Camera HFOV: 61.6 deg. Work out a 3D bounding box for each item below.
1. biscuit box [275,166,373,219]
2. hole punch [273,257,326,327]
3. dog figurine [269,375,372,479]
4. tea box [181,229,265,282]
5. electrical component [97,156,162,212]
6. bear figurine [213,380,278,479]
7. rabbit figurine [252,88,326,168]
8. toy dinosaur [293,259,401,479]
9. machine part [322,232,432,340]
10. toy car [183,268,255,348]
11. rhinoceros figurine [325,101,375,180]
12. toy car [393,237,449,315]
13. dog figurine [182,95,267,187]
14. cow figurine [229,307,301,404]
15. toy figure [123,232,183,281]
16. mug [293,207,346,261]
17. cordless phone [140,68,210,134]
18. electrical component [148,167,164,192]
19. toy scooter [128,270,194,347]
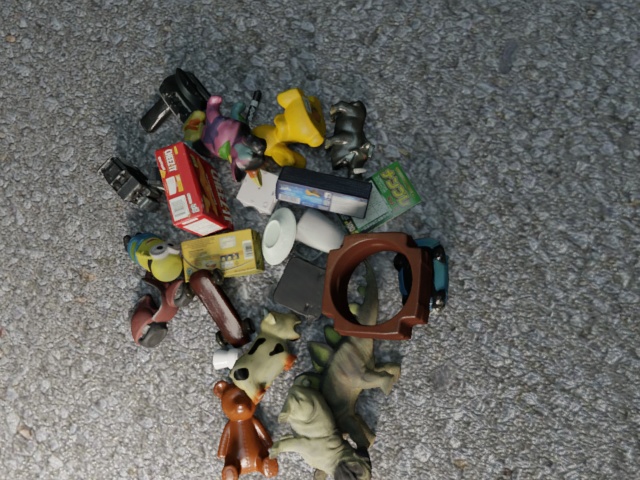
[{"bbox_3d":[0.007,-0.104,1.158,0.203,0.059,0.063,13,44,5],"label":"biscuit box"},{"bbox_3d":[-0.029,0.106,1.162,0.116,0.092,0.142,25,82,6],"label":"hole punch"},{"bbox_3d":[0.019,0.366,1.027,0.191,0.121,0.172,12,94,11],"label":"dog figurine"},{"bbox_3d":[-0.219,0.039,1.214,0.170,0.068,0.098,-9,81,10],"label":"tea box"},{"bbox_3d":[-0.435,-0.125,1.254,0.134,0.115,0.058,44,94,15],"label":"electrical component"},{"bbox_3d":[-0.159,0.390,1.129,0.120,0.132,0.195,-4,86,-13],"label":"bear figurine"},{"bbox_3d":[-0.074,-0.238,1.219,0.173,0.122,0.162,-18,89,22],"label":"rabbit figurine"},{"bbox_3d":[0.061,0.267,1.115,0.199,0.105,0.471,19,82,16],"label":"toy dinosaur"},{"bbox_3d":[0.113,0.090,1.051,0.202,0.087,0.201,-3,71,30],"label":"machine part"},{"bbox_3d":[-0.219,0.150,1.183,0.089,0.053,0.202,-28,109,6],"label":"toy car"},{"bbox_3d":[0.066,-0.216,1.199,0.112,0.073,0.190,1,81,0],"label":"rhinoceros figurine"},{"bbox_3d":[0.221,0.081,1.105,0.109,0.102,0.161,-15,68,25],"label":"toy car"},{"bbox_3d":[-0.204,-0.201,1.192,0.191,0.108,0.219,-34,65,28],"label":"dog figurine"},{"bbox_3d":[-0.112,0.233,1.146,0.127,0.085,0.195,41,66,7],"label":"cow figurine"},{"bbox_3d":[-0.378,0.033,1.221,0.180,0.089,0.082,16,47,41],"label":"toy figure"},{"bbox_3d":[-0.002,-0.004,1.175,0.107,0.081,0.109,28,86,6],"label":"mug"},{"bbox_3d":[-0.347,-0.304,1.291,0.184,0.088,0.146,-41,78,14],"label":"cordless phone"},{"bbox_3d":[-0.354,-0.139,1.239,0.075,0.119,0.047,6,84,14],"label":"electrical component"},{"bbox_3d":[-0.380,0.144,1.227,0.135,0.075,0.184,40,94,22],"label":"toy scooter"}]
